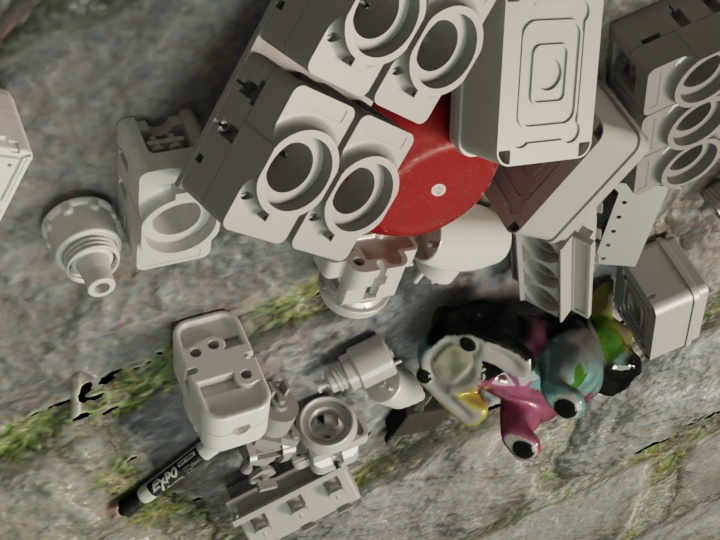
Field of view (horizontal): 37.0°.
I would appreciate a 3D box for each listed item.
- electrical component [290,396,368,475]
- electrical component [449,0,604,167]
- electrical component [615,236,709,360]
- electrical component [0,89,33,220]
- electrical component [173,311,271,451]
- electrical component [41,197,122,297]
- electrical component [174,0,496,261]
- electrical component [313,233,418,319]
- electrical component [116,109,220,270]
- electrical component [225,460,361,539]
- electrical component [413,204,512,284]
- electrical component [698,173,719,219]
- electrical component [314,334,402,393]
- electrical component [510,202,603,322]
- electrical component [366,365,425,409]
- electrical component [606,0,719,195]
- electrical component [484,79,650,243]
[{"bbox_3d":[-0.031,0.155,1.023,0.078,0.058,0.057,-20,150,-13],"label":"electrical component"},{"bbox_3d":[0.103,-0.127,0.681,0.078,0.057,0.113,-9,111,-27],"label":"electrical component"},{"bbox_3d":[0.299,0.028,1.072,0.057,0.078,0.113,-23,148,-3],"label":"electrical component"},{"bbox_3d":[-0.220,-0.062,0.571,0.062,0.061,0.096,5,135,-41],"label":"electrical component"},{"bbox_3d":[-0.108,0.088,0.834,0.054,0.095,0.059,-15,146,-20],"label":"electrical component"},{"bbox_3d":[-0.171,-0.012,0.677,0.048,0.062,0.048,-19,147,-13],"label":"electrical component"},{"bbox_3d":[-0.010,-0.103,0.618,0.105,0.060,0.186,16,109,-48],"label":"electrical component"},{"bbox_3d":[0.000,0.000,0.827,0.078,0.058,0.057,-10,141,-27],"label":"electrical component"},{"bbox_3d":[-0.120,-0.046,0.672,0.050,0.055,0.089,-13,145,-23],"label":"electrical component"},{"bbox_3d":[-0.066,0.225,1.077,0.121,0.063,0.078,-27,-171,-2],"label":"electrical component"},{"bbox_3d":[0.071,-0.015,0.871,0.077,0.043,0.079,1,139,-38],"label":"electrical component"},{"bbox_3d":[0.351,-0.076,0.996,0.081,0.043,0.043,-35,147,11],"label":"electrical component"},{"bbox_3d":[-0.003,0.088,0.965,0.078,0.040,0.040,-25,148,-4],"label":"electrical component"},{"bbox_3d":[0.170,-0.017,0.917,0.063,0.079,0.121,-51,153,-20],"label":"electrical component"},{"bbox_3d":[0.038,0.113,1.031,0.040,0.040,0.078,-39,147,17],"label":"electrical component"},{"bbox_3d":[0.241,-0.132,0.817,0.089,0.061,0.150,-24,148,-6],"label":"electrical component"},{"bbox_3d":[0.149,-0.083,0.803,0.057,0.078,0.113,8,133,-39],"label":"electrical component"}]
